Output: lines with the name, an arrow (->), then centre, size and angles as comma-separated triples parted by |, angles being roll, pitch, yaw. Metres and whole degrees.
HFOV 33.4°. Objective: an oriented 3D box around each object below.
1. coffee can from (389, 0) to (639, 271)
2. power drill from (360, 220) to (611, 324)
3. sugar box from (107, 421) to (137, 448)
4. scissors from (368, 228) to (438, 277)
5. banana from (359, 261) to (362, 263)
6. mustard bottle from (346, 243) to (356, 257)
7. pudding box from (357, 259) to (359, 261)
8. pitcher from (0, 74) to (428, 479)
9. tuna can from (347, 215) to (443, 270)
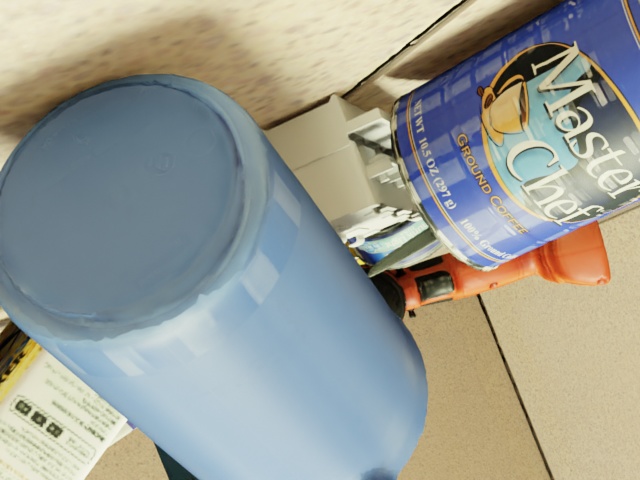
coffee can -> 0.120, -0.058, 0.516 | 0.141, 0.103, 0.102 | -28, 170, 32
power drill -> 0.097, 0.025, 0.735 | 0.187, 0.057, 0.184 | -13, -177, 3
sugar box -> -0.152, 0.099, 0.841 | 0.176, 0.093, 0.048 | -33, 177, -27
scissors -> 0.109, -0.047, 0.613 | 0.202, 0.096, 0.016 | -21, 139, 35
banana -> 0.044, 0.006, 1.112 | 0.198, 0.037, 0.069 | -23, 154, 2
mustard bottle -> -0.006, 0.001, 0.809 | 0.096, 0.058, 0.192 | -18, 173, -41
pudding box -> 0.005, 0.005, 0.962 | 0.089, 0.039, 0.114 | -17, 170, -26
pitcher -> -0.044, 0.028, 0.467 | 0.149, 0.145, 0.242 | 8, 157, 20
tuna can -> 0.050, -0.025, 0.682 | 0.086, 0.086, 0.033 | -24, 130, 20
